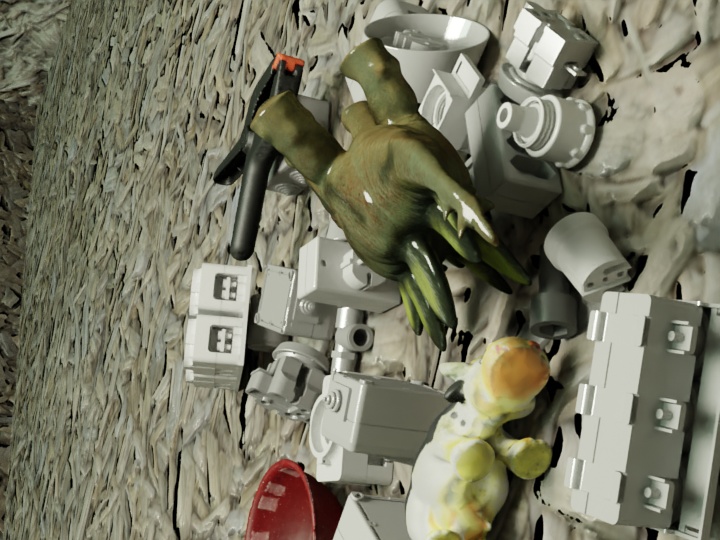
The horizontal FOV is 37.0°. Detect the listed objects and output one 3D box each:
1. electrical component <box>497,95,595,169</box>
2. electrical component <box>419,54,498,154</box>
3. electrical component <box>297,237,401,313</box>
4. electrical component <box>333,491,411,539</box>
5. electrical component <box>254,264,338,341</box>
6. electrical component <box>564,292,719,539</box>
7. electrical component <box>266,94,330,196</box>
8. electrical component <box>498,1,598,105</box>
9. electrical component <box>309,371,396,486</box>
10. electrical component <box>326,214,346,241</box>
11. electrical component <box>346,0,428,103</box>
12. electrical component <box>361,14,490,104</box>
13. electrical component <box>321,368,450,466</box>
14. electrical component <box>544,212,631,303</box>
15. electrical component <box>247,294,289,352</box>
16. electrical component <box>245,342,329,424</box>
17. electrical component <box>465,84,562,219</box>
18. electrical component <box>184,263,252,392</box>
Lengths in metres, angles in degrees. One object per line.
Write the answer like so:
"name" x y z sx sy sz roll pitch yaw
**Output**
"electrical component" 0.122 -0.096 0.716 0.048 0.062 0.048 -37 47 55
"electrical component" 0.079 -0.115 0.813 0.081 0.064 0.042 -64 28 30
"electrical component" 0.000 0.000 0.912 0.076 0.083 0.047 -30 53 59
"electrical component" 0.020 0.213 0.809 0.096 0.062 0.061 49 124 60
"electrical component" -0.055 0.032 1.043 0.096 0.061 0.061 11 90 65
"electrical component" 0.155 0.075 0.574 0.079 0.063 0.121 3 83 65
"electrical component" -0.072 -0.134 1.163 0.100 0.048 0.099 -30 54 59
"electrical component" 0.126 -0.144 0.741 0.066 0.048 0.055 49 129 32
"electrical component" -0.007 0.134 0.906 0.050 0.056 0.089 -24 59 61
"electrical component" -0.012 -0.044 1.008 0.044 0.044 0.065 -48 34 48
"electrical component" 0.031 -0.183 0.956 0.095 0.054 0.059 -61 30 34
"electrical component" 0.048 -0.174 0.868 0.099 0.099 0.064 -120 41 -55
"electrical component" 0.014 0.113 0.820 0.062 0.096 0.061 10 90 66
"electrical component" 0.142 -0.007 0.666 0.040 0.040 0.046 -64 34 30
"electrical component" -0.097 0.057 1.143 0.045 0.045 0.055 -23 60 61
"electrical component" -0.063 0.105 1.023 0.058 0.078 0.057 -34 32 58
"electrical component" 0.099 -0.075 0.773 0.075 0.047 0.083 -46 40 50
"electrical component" -0.157 0.066 1.183 0.186 0.060 0.105 119 156 -73
